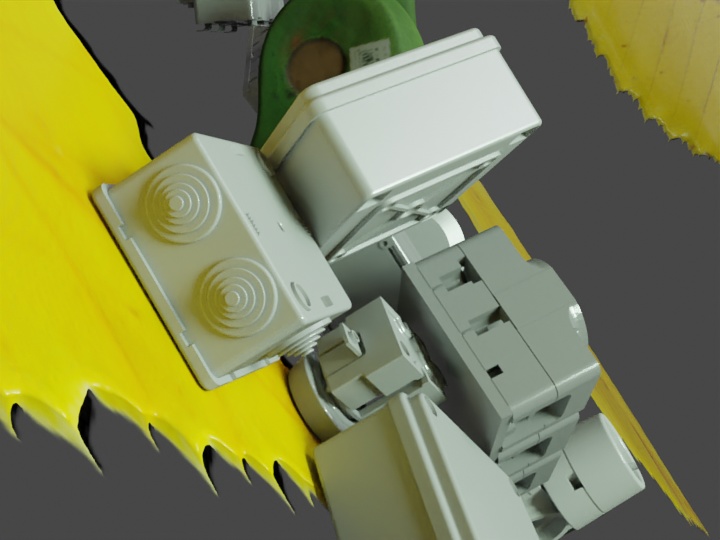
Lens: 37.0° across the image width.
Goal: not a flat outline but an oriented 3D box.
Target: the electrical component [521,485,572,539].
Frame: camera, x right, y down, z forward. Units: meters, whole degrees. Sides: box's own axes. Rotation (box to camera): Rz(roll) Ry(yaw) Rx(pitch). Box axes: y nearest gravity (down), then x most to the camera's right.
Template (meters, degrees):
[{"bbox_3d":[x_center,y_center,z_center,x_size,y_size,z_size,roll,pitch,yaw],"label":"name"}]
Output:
[{"bbox_3d":[0.093,0.138,0.657,0.089,0.050,0.055,43,19,-52],"label":"electrical component"}]

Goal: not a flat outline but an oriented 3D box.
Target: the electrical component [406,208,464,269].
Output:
[{"bbox_3d":[0.030,-0.011,0.715,0.080,0.080,0.051,57,6,-2],"label":"electrical component"}]

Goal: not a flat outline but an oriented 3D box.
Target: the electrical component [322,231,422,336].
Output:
[{"bbox_3d":[0.000,0.000,0.600,0.096,0.062,0.061,57,11,-3],"label":"electrical component"}]

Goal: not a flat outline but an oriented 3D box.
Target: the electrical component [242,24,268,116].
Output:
[{"bbox_3d":[-0.032,-0.138,0.832,0.105,0.060,0.186,53,13,-24],"label":"electrical component"}]

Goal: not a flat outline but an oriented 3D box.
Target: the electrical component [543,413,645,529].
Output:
[{"bbox_3d":[0.134,0.116,0.631,0.055,0.047,0.055,54,13,-19],"label":"electrical component"}]

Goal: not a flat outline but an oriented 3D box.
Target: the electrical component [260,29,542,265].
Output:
[{"bbox_3d":[0.010,-0.051,0.504,0.056,0.109,0.109,60,-31,7],"label":"electrical component"}]

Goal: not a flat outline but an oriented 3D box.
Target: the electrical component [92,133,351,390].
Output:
[{"bbox_3d":[-0.051,-0.006,0.437,0.099,0.048,0.100,59,11,4],"label":"electrical component"}]

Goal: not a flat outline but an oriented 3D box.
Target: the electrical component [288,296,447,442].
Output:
[{"bbox_3d":[0.001,0.049,0.491,0.066,0.055,0.048,47,16,-45],"label":"electrical component"}]

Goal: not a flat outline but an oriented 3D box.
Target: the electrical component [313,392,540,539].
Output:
[{"bbox_3d":[0.039,0.124,0.452,0.108,0.056,0.108,47,16,-44],"label":"electrical component"}]

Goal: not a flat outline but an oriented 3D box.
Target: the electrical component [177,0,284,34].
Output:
[{"bbox_3d":[-0.084,-0.199,0.751,0.121,0.079,0.063,-63,149,-77],"label":"electrical component"}]

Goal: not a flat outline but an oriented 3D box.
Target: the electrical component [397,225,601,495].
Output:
[{"bbox_3d":[0.066,0.057,0.556,0.089,0.062,0.150,58,-17,26],"label":"electrical component"}]
